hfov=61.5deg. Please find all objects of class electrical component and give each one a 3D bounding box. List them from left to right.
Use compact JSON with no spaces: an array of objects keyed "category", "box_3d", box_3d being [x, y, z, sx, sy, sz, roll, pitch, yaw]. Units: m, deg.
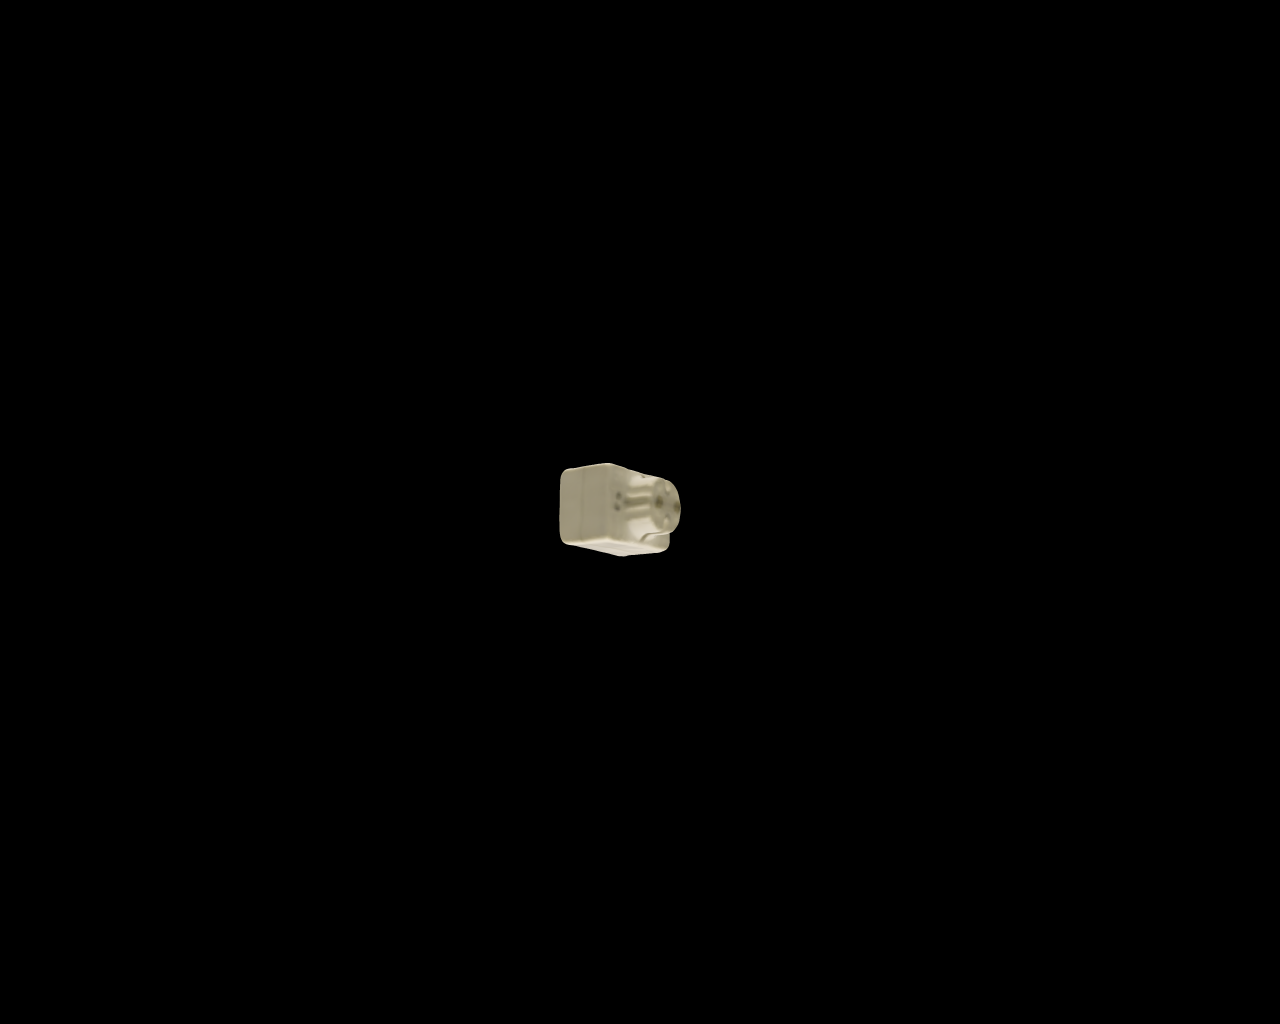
[{"category":"electrical component","box_3d":[0.001,-0.003,0.650,0.076,0.047,0.066,-8,-14,35]}]
